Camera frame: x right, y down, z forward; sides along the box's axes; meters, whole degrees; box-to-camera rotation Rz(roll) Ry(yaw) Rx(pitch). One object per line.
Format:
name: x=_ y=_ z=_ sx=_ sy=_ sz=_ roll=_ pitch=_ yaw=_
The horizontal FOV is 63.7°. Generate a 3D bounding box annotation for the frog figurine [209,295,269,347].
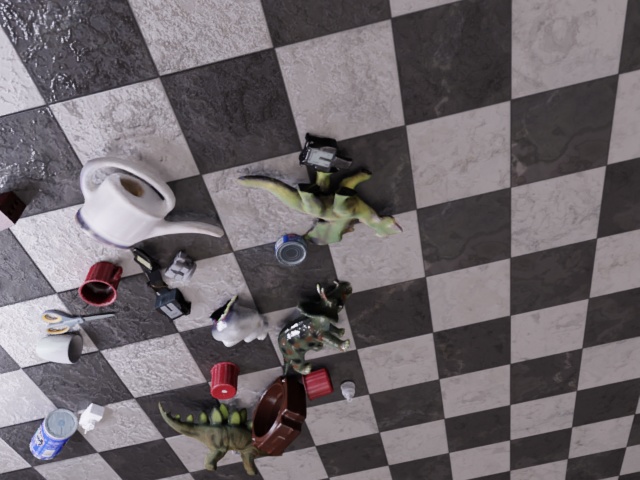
frog figurine: x=-0.224 y=0.251 z=1.471 sx=0.158 sy=0.124 sz=0.137 roll=42 pitch=93 yaw=-18

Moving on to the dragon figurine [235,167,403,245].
dragon figurine: x=0.004 y=-0.065 z=1.283 sx=0.410 sy=0.125 sz=0.237 roll=4 pitch=135 yaw=2

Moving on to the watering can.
watering can: x=-0.421 y=-0.054 z=1.226 sx=0.222 sy=0.106 sz=0.343 roll=-39 pitch=120 yaw=22
